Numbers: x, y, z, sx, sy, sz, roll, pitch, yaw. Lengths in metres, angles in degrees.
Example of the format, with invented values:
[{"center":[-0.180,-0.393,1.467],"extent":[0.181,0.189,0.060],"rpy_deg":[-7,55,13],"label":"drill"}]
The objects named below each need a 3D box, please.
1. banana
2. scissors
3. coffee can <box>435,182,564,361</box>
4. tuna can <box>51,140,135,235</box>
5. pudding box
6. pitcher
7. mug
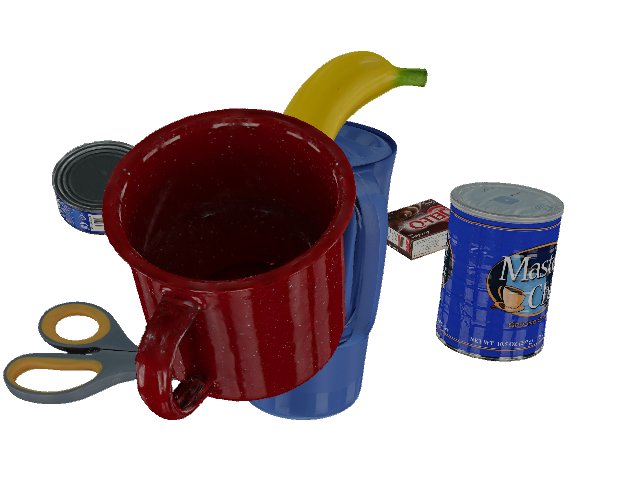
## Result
[{"center":[0.004,-0.063,0.675],"extent":[0.070,0.197,0.037],"rpy_deg":[21,-35,13],"label":"banana"},{"center":[-0.118,0.075,0.748],"extent":[0.201,0.016,0.096],"rpy_deg":[-6,44,-2],"label":"scissors"},{"center":[0.165,0.027,0.992],"extent":[0.103,0.140,0.103],"rpy_deg":[3,20,-1],"label":"coffee can"},{"center":[-0.188,-0.046,0.928],"extent":[0.086,0.086,0.034],"rpy_deg":[0,-41,-3],"label":"tuna can"},{"center":[0.149,-0.017,1.566],"extent":[0.113,0.039,0.090],"rpy_deg":[-20,33,-29],"label":"pudding box"},{"center":[-0.006,0.028,0.893],"extent":[0.145,0.243,0.149],"rpy_deg":[9,23,14],"label":"pitcher"},{"center":[-0.036,0.018,0.410],"extent":[0.093,0.117,0.081],"rpy_deg":[14,-39,15],"label":"mug"}]
